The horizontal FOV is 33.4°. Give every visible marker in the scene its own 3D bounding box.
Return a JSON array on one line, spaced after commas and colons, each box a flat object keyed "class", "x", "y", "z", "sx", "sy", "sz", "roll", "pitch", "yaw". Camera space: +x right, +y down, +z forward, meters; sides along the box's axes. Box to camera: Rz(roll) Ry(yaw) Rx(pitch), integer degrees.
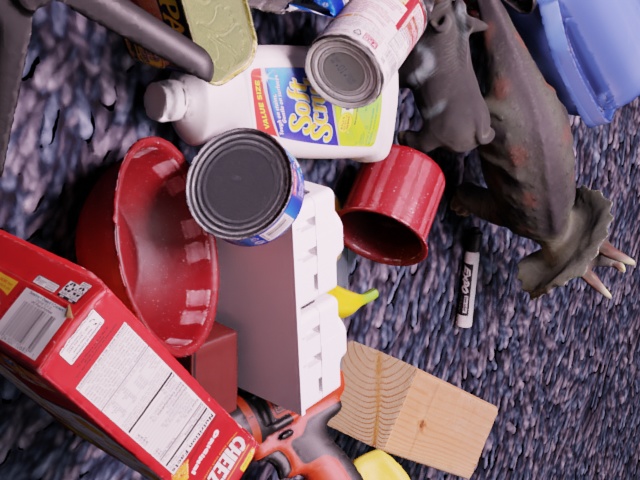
[{"class": "marker", "x": 0.174, "y": 0.043, "z": 1.238, "sx": 0.020, "sy": 0.020, "sz": 0.121, "roll": -16, "pitch": 116, "yaw": -48}]

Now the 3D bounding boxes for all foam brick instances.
[{"class": "foam brick", "x": -0.105, "y": 0.108, "z": 0.886, "sx": 0.051, "sy": 0.053, "sz": 0.078, "roll": -22, "pitch": 122, "yaw": -46}]

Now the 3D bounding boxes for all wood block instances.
[{"class": "wood block", "x": 0.099, "y": 0.186, "z": 1.146, "sx": 0.205, "sy": 0.090, "sz": 0.091, "roll": 32, "pitch": 80, "yaw": -52}]

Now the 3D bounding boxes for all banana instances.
[{"class": "banana", "x": -0.013, "y": 0.018, "z": 0.973, "sx": 0.069, "sy": 0.037, "sz": 0.197, "roll": -59, "pitch": 136, "yaw": -23}]

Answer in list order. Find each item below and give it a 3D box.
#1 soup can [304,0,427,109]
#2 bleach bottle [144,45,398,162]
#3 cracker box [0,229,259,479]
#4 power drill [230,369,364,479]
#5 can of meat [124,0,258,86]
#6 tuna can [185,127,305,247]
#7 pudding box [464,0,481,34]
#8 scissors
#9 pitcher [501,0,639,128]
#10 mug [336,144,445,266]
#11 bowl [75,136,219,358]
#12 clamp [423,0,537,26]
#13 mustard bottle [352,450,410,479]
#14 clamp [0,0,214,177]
[{"class": "soup can", "x": 0.038, "y": -0.160, "z": 0.857, "sx": 0.102, "sy": 0.069, "sz": 0.068, "roll": -57, "pitch": 143, "yaw": -42}, {"class": "bleach bottle", "x": -0.038, "y": -0.108, "z": 0.875, "sx": 0.250, "sy": 0.068, "sz": 0.102, "roll": -10, "pitch": 112, "yaw": -47}, {"class": "cracker box", "x": -0.156, "y": 0.086, "z": 0.719, "sx": 0.072, "sy": 0.164, "sz": 0.213, "roll": -54, "pitch": 139, "yaw": -19}, {"class": "power drill", "x": -0.026, "y": 0.214, "z": 0.939, "sx": 0.184, "sy": 0.057, "sz": 0.188, "roll": -25, "pitch": 84, "yaw": -27}, {"class": "can of meat", "x": -0.100, "y": -0.167, "z": 0.751, "sx": 0.057, "sy": 0.084, "sz": 0.102, "roll": -41, "pitch": 134, "yaw": -34}, {"class": "tuna can", "x": -0.055, "y": -0.039, "z": 0.799, "sx": 0.086, "sy": 0.086, "sz": 0.033, "roll": -68, "pitch": 159, "yaw": -5}, {"class": "pudding box", "x": 0.201, "y": -0.255, "z": 1.132, "sx": 0.113, "sy": 0.039, "sz": 0.090, "roll": 32, "pitch": 79, "yaw": -52}, {"class": "scissors", "x": 0.029, "y": 0.033, "z": 1.055, "sx": 0.096, "sy": 0.016, "sz": 0.202, "roll": -40, "pitch": 133, "yaw": -35}, {"class": "pitcher", "x": 0.241, "y": -0.235, "z": 1.051, "sx": 0.145, "sy": 0.149, "sz": 0.242, "roll": -46, "pitch": 132, "yaw": -2}, {"class": "mug", "x": 0.066, "y": -0.028, "z": 0.999, "sx": 0.117, "sy": 0.093, "sz": 0.081, "roll": 93, "pitch": 17, "yaw": -61}, {"class": "bowl", "x": -0.131, "y": 0.008, "z": 0.778, "sx": 0.162, "sy": 0.055, "sz": 0.162, "roll": -9, "pitch": 90, "yaw": -72}, {"class": "clamp", "x": 0.102, "y": -0.255, "z": 0.933, "sx": 0.120, "sy": 0.171, "sz": 0.039, "roll": -18, "pitch": 156, "yaw": -32}, {"class": "mustard bottle", "x": 0.049, "y": 0.279, "z": 1.092, "sx": 0.058, "sy": 0.096, "sz": 0.192, "roll": -23, "pitch": 164, "yaw": -19}, {"class": "clamp", "x": -0.165, "y": -0.158, "z": 0.668, "sx": 0.164, "sy": 0.036, "sz": 0.210, "roll": -20, "pitch": 116, "yaw": -10}]
